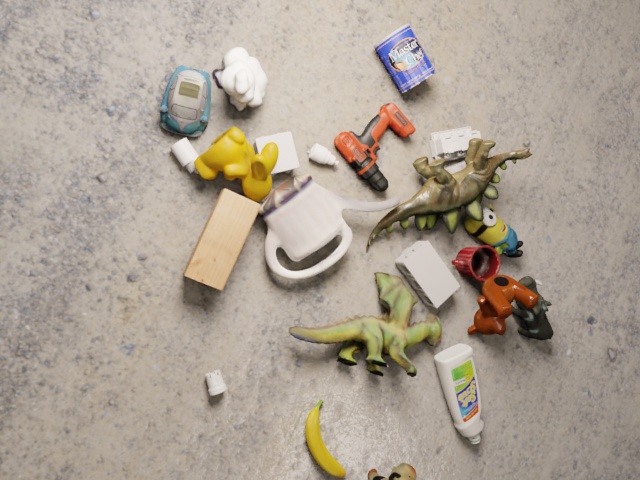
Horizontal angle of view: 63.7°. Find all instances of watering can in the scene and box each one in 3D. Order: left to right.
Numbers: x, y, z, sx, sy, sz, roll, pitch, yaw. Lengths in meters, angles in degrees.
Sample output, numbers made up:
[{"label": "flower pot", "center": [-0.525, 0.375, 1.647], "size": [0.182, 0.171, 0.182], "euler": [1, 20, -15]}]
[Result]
[{"label": "watering can", "center": [0.004, -0.061, 1.215], "size": [0.349, 0.104, 0.223], "euler": [-37, 99, -7]}]

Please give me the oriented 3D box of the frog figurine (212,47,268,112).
[{"label": "frog figurine", "center": [-0.170, -0.365, 1.150], "size": [0.123, 0.159, 0.137], "euler": [-16, 95, -18]}]

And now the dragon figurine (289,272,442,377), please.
[{"label": "dragon figurine", "center": [0.140, 0.196, 1.277], "size": [0.408, 0.120, 0.247], "euler": [26, 64, -17]}]
